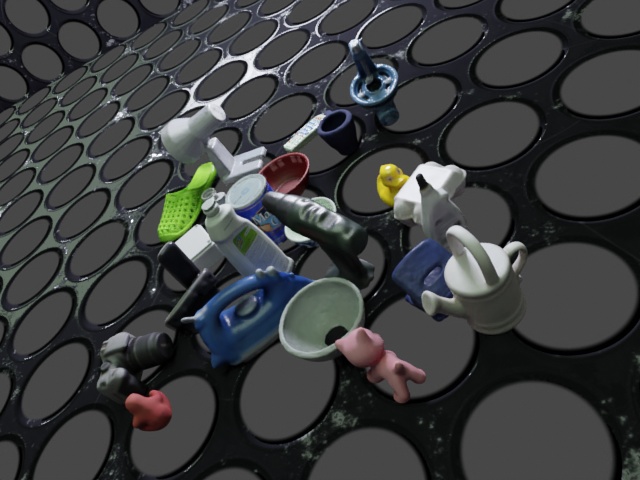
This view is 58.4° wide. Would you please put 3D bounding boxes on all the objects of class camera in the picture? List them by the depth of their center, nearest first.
[{"bbox_3d":[-0.384,0.247,1.192,0.136,0.101,0.143,-20,42,18],"label":"camera"}]

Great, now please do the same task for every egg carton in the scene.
[{"bbox_3d":[0.215,-0.088,1.123,0.107,0.070,0.150,18,63,44],"label":"egg carton"}]

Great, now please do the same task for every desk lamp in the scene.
[{"bbox_3d":[-0.284,-0.256,1.524,0.202,0.214,0.118,-17,43,21],"label":"desk lamp"}]

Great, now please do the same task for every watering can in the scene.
[{"bbox_3d":[0.236,0.058,0.867,0.100,0.195,0.173,21,65,45],"label":"watering can"}]

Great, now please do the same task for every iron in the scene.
[{"bbox_3d":[-0.135,0.124,1.105,0.258,0.142,0.118,-38,40,-2],"label":"iron"}]

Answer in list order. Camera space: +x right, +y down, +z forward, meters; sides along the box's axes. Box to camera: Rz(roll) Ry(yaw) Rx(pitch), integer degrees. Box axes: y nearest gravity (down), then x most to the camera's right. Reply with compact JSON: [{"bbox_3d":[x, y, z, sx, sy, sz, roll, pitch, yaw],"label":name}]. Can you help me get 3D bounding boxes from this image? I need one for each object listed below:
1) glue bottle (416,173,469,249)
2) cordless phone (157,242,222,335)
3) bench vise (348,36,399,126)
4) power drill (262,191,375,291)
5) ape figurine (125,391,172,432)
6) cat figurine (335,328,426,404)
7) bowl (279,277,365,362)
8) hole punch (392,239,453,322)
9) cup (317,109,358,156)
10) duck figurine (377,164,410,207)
[{"bbox_3d":[0.205,-0.056,1.017,0.078,0.174,0.037,-35,40,1],"label":"glue bottle"},{"bbox_3d":[-0.302,0.101,1.211,0.093,0.186,0.148,8,56,40],"label":"cordless phone"},{"bbox_3d":[0.106,-0.400,1.386,0.121,0.220,0.206,-37,40,-2],"label":"bench vise"},{"bbox_3d":[0.010,0.004,1.068,0.228,0.209,0.076,18,63,44],"label":"power drill"},{"bbox_3d":[-0.332,0.321,1.090,0.075,0.092,0.078,23,66,46],"label":"ape figurine"},{"bbox_3d":[0.090,0.185,0.906,0.127,0.118,0.067,23,66,46],"label":"cat figurine"},{"bbox_3d":[0.014,0.154,1.024,0.167,0.075,0.167,-19,42,19],"label":"bowl"},{"bbox_3d":[0.193,0.065,0.971,0.109,0.091,0.100,-45,41,-11],"label":"hole punch"},{"bbox_3d":[0.048,-0.258,1.387,0.091,0.095,0.117,-31,40,6],"label":"cup"},{"bbox_3d":[0.151,-0.122,1.188,0.077,0.086,0.104,-43,40,-9],"label":"duck figurine"}]
